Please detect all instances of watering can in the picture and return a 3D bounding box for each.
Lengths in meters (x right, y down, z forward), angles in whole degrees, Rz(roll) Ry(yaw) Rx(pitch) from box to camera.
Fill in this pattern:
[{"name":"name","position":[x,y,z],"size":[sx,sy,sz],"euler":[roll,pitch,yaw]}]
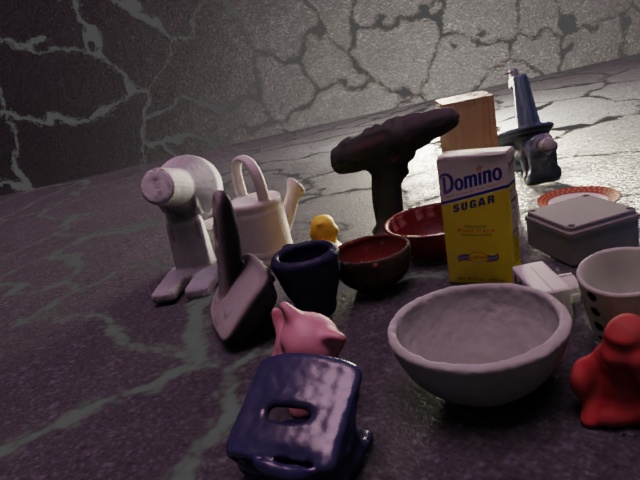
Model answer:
[{"name":"watering can","position":[-0.107,-0.057,1.003],"size":[0.100,0.194,0.173],"euler":[2,23,37]}]

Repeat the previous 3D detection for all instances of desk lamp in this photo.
[{"name":"desk lamp","position":[-0.231,-0.031,0.976],"size":[0.118,0.214,0.203],"euler":[-10,18,7]}]

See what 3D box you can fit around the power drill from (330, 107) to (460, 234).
[{"name":"power drill","position":[0.136,-0.110,0.984],"size":[0.229,0.209,0.076],"euler":[-4,20,24]}]

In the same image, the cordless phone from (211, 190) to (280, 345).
[{"name":"cordless phone","position":[-0.114,0.032,0.759],"size":[0.094,0.185,0.147],"euler":[-18,19,-17]}]

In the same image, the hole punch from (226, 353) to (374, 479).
[{"name":"hole punch","position":[-0.017,0.156,0.478],"size":[0.108,0.091,0.101],"euler":[-3,21,27]}]

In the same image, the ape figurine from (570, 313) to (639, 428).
[{"name":"ape figurine","position":[0.248,0.103,0.466],"size":[0.076,0.092,0.077],"euler":[-22,21,-27]}]

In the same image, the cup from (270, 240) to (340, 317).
[{"name":"cup","position":[-0.018,0.055,0.773],"size":[0.092,0.095,0.117],"euler":[-20,20,-21]}]

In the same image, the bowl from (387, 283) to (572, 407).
[{"name":"bowl","position":[0.151,0.107,0.544],"size":[0.167,0.075,0.167],"euler":[-11,18,4]}]

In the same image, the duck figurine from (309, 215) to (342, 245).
[{"name":"duck figurine","position":[0.008,0.003,0.924],"size":[0.077,0.086,0.104],"euler":[-9,19,9]}]

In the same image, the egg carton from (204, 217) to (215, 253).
[{"name":"egg carton","position":[-0.183,-0.007,1.104],"size":[0.151,0.069,0.107],"euler":[-23,21,-30]}]

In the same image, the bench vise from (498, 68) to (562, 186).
[{"name":"bench vise","position":[0.424,-0.230,1.138],"size":[0.121,0.220,0.207],"euler":[-17,19,-14]}]

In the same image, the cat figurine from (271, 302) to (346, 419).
[{"name":"cat figurine","position":[-0.019,0.108,0.580],"size":[0.067,0.118,0.127],"euler":[-20,20,-21]}]
